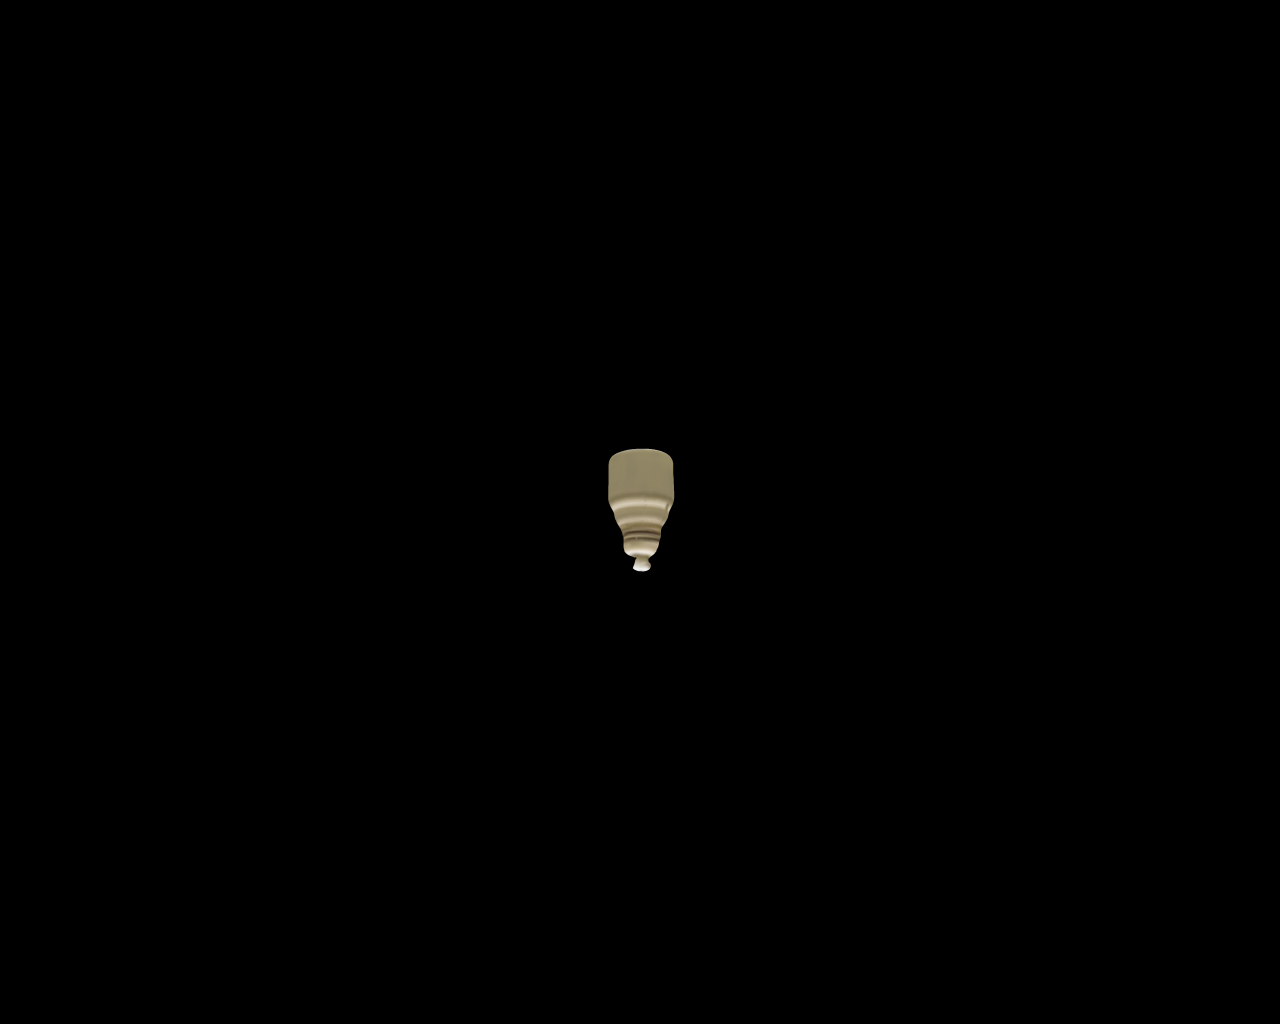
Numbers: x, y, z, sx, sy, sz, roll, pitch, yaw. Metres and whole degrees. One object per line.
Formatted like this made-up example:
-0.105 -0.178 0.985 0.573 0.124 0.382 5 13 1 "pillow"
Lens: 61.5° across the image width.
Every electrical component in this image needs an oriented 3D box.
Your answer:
0.001 -0.003 0.650 0.040 0.078 0.040 0 -15 0 "electrical component"
